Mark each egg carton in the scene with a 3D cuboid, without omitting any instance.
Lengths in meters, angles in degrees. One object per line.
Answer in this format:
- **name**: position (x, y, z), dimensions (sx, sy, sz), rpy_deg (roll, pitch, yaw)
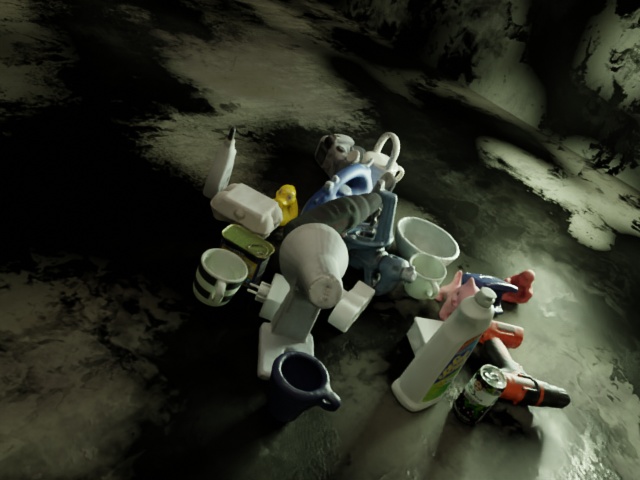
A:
- **egg carton**: position (-0.159, -0.062, 1.248), dimensions (0.150, 0.069, 0.107), rpy_deg (28, 32, 6)

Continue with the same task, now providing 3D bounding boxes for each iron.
- **iron**: position (0.049, -0.121, 1.405), dimensions (0.118, 0.141, 0.259), rpy_deg (36, 34, 18)

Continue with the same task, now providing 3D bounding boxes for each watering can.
- **watering can**: position (0.152, -0.198, 1.536), dimensions (0.173, 0.194, 0.100), rpy_deg (-12, 47, -44)

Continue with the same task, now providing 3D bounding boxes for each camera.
- **camera**: position (0.075, -0.240, 1.635), dimensions (0.137, 0.101, 0.143), rpy_deg (2, 38, -32)

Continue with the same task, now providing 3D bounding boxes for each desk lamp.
- **desk lamp**: position (-0.022, 0.103, 0.963), dimensions (0.118, 0.213, 0.203), rpy_deg (15, 33, -14)

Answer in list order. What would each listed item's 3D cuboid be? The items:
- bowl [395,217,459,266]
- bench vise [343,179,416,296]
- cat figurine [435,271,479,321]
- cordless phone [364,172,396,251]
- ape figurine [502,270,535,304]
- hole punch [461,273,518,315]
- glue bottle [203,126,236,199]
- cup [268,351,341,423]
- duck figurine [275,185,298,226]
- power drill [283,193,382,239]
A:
- **bowl**: position (0.248, 0.021, 1.394), dimensions (0.168, 0.074, 0.167), rpy_deg (17, 33, -11)
- **bench vise**: position (0.135, -0.006, 1.221), dimensions (0.207, 0.219, 0.122), rpy_deg (31, 33, 11)
- **cat figurine**: position (0.310, 0.121, 1.247), dimensions (0.067, 0.117, 0.127), rpy_deg (15, 33, -14)
- **cordless phone**: position (0.130, -0.056, 1.323), dimensions (0.094, 0.185, 0.147), rpy_deg (9, 35, -23)
- **ape figurine**: position (0.493, 0.111, 1.409), dimensions (0.077, 0.092, 0.076), rpy_deg (38, 34, 20)
- **hole punch**: position (0.387, 0.111, 1.340), dimensions (0.109, 0.091, 0.101), rpy_deg (8, 35, -24)
- **glue bottle**: position (-0.214, -0.177, 1.280), dimensions (0.037, 0.173, 0.078), rpy_deg (25, 32, 1)
- **cup**: position (-0.030, 0.239, 0.870), dimensions (0.117, 0.095, 0.092), rpy_deg (32, 33, 11)
- **duck figurine**: position (-0.080, -0.090, 1.325), dimensions (0.077, 0.086, 0.105), rpy_deg (31, 32, 10)
- **power drill**: position (0.010, 0.004, 1.133), dimensions (0.230, 0.208, 0.075), rpy_deg (-15, 49, -46)
